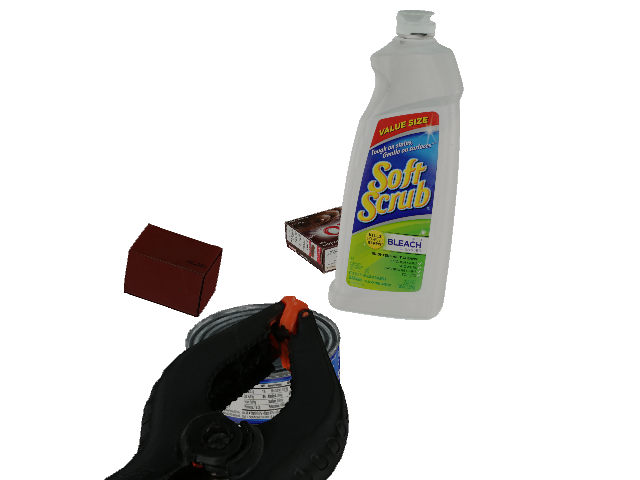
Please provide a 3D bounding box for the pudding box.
[{"bbox_3d":[0.026,-0.005,1.302,0.113,0.039,0.090,-19,30,-27],"label":"pudding box"}]

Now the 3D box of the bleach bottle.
[{"bbox_3d":[0.063,-0.063,0.885,0.103,0.251,0.068,7,19,13],"label":"bleach bottle"}]

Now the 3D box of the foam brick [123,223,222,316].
[{"bbox_3d":[-0.139,0.028,1.008,0.078,0.051,0.053,19,33,7],"label":"foam brick"}]

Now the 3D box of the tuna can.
[{"bbox_3d":[-0.031,0.068,0.595,0.086,0.034,0.086,-2,22,0],"label":"tuna can"}]

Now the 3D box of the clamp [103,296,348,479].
[{"bbox_3d":[-0.030,0.090,0.388,0.120,0.039,0.171,24,49,17],"label":"clamp"}]
